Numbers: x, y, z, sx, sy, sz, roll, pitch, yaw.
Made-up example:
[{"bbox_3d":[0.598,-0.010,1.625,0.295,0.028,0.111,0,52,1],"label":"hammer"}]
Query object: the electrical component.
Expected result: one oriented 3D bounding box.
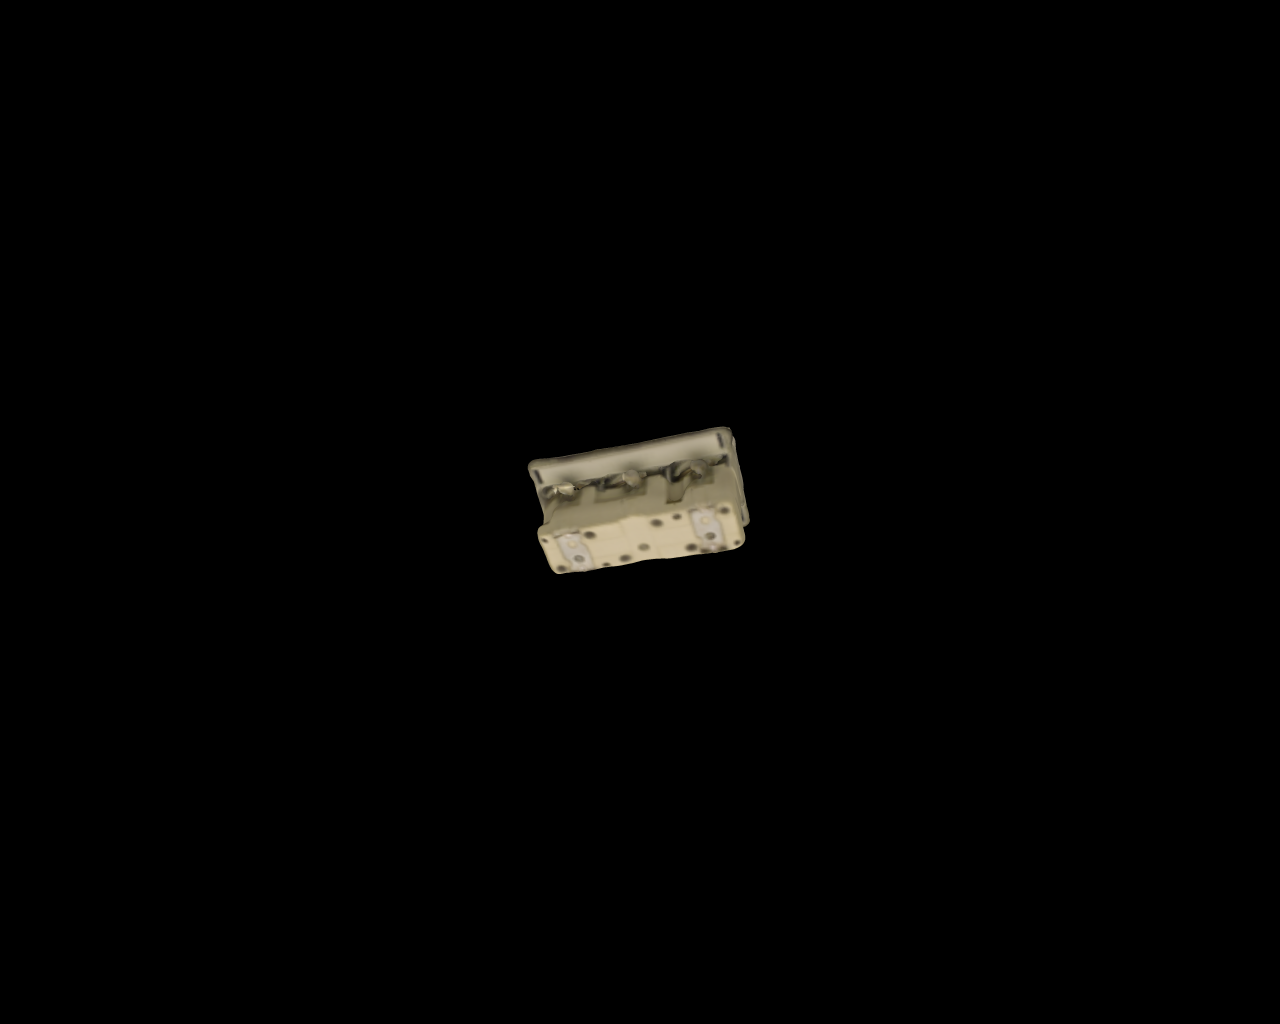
[{"bbox_3d":[0.001,-0.003,0.650,0.121,0.063,0.078,-9,-46,9],"label":"electrical component"}]
